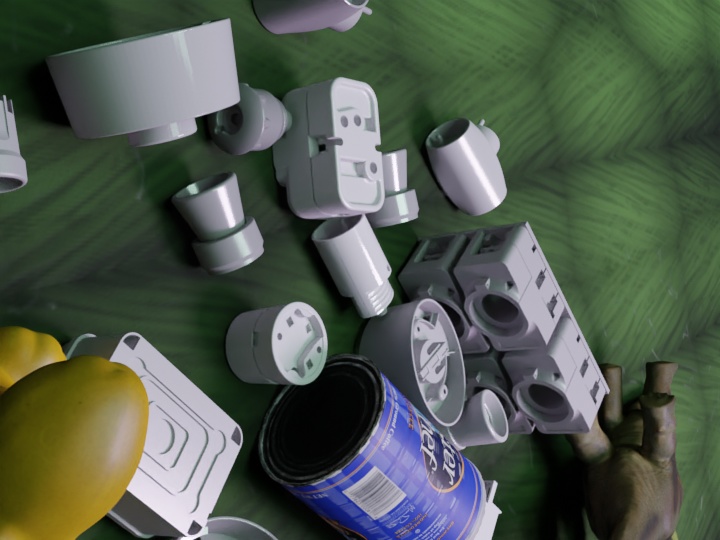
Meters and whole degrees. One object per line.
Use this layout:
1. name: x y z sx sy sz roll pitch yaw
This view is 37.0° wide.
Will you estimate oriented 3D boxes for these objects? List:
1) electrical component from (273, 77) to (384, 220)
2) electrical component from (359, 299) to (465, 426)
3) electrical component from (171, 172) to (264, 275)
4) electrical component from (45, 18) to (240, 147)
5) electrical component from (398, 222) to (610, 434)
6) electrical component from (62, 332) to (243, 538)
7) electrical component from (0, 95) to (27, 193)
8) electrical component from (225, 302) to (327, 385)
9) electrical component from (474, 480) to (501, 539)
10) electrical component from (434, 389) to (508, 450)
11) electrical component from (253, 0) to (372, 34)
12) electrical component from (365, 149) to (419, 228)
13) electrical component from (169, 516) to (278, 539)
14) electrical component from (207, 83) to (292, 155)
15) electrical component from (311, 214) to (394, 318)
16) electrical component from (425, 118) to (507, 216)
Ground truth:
1. electrical component: -0.024 -0.086 0.784 0.054 0.059 0.095 1 83 -52
2. electrical component: 0.046 0.073 0.842 0.099 0.064 0.099 11 76 -51
3. electrical component: -0.092 -0.030 0.701 0.045 0.045 0.055 -42 117 -47
4. electrical component: -0.122 -0.106 0.629 0.108 0.108 0.060 -31 114 -50
5. electrical component: 0.121 0.057 0.906 0.186 0.105 0.060 59 44 -26
6. electrical component: -0.132 0.096 0.618 0.113 0.057 0.078 50 48 -34
7. electrical component: -0.201 -0.067 0.574 0.040 0.040 0.046 0 77 -52
8. electrical component: -0.058 0.051 0.728 0.055 0.047 0.055 12 75 -50
9. electrical component: 0.078 0.202 0.878 0.063 0.042 0.081 48 49 -34
10. electrical component: 0.082 0.128 0.876 0.044 0.065 0.044 44 33 -39
11. electrical component: -0.024 -0.198 0.788 0.079 0.077 0.043 11 76 -50
12. electrical component: 0.020 -0.064 0.848 0.045 0.045 0.055 -22 102 -51
13. electrical component: -0.086 0.201 0.644 0.099 0.064 0.099 19 48 -23
14. electrical component: -0.071 -0.103 0.741 0.062 0.048 0.048 -11 92 -59
15. electrical component: 0.000 0.000 0.813 0.043 0.043 0.081 -50 123 -43
16. electrical component: 0.101 -0.103 0.957 0.077 0.043 0.079 57 44 -29
